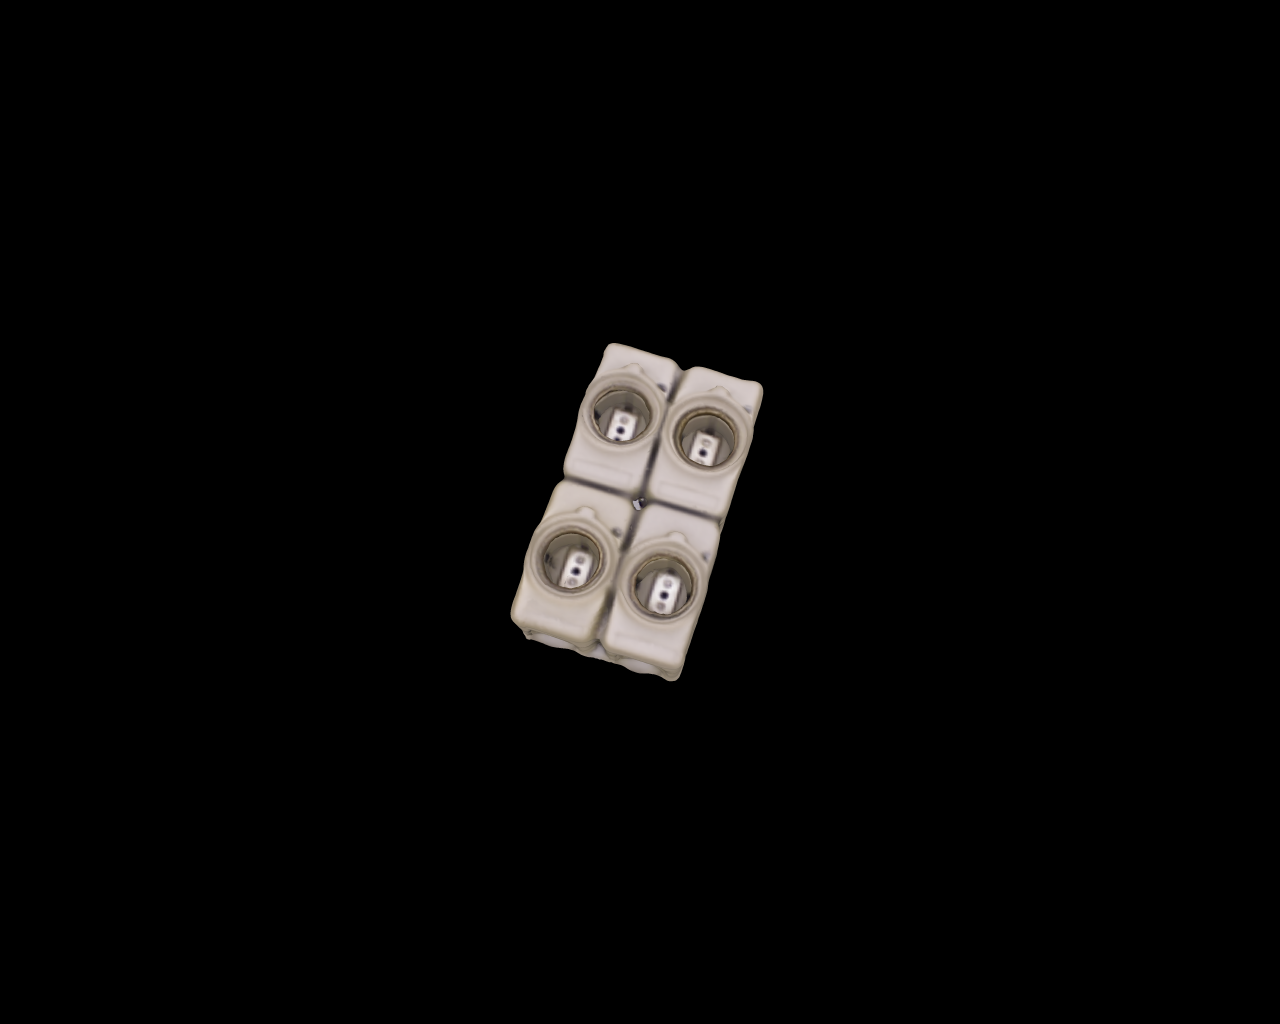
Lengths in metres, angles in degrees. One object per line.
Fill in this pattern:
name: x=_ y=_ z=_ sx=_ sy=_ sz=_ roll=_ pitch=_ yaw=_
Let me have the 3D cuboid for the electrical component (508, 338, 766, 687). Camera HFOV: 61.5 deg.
electrical component: x=0.001 y=-0.003 z=0.650 sx=0.105 sy=0.186 sz=0.060 roll=17 pitch=-15 yaw=5
